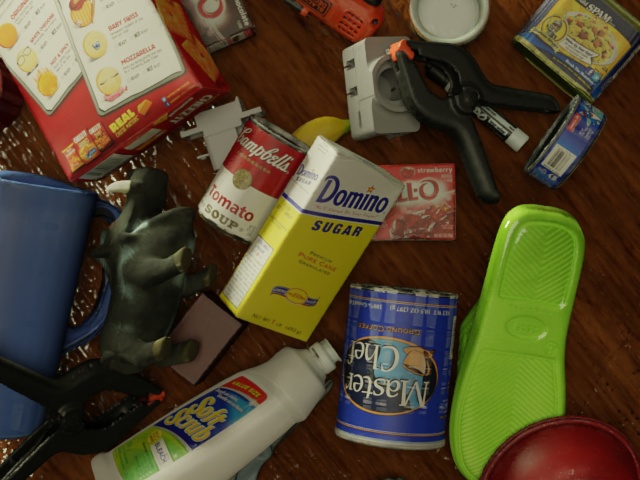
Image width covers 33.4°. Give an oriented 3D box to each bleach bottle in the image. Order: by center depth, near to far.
[{"bbox_3d":[-0.091,0.174,1.007,0.251,0.103,0.068,-36,123,-4],"label":"bleach bottle"}]

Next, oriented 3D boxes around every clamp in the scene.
[{"bbox_3d":[-0.239,0.169,0.976,0.036,0.209,0.164,24,108,45],"label":"clamp"},{"bbox_3d":[0.129,-0.115,0.978,0.171,0.039,0.120,28,76,-11],"label":"clamp"}]

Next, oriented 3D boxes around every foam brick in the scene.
[{"bbox_3d":[-0.112,0.094,1.022,0.051,0.053,0.078,38,92,3],"label":"foam brick"}]

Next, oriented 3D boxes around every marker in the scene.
[{"bbox_3d":[0.148,-0.130,1.023,0.121,0.020,0.020,41,92,3],"label":"marker"}]

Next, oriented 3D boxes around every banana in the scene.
[{"bbox_3d":[-0.024,-0.041,1.025,0.069,0.037,0.198,25,91,5],"label":"banana"}]

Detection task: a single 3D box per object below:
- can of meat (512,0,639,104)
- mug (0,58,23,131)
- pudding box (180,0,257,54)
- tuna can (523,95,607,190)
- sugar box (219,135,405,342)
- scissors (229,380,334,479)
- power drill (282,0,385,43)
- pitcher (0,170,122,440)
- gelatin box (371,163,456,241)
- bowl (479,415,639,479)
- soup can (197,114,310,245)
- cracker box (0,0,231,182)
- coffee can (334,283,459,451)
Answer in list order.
[{"bbox_3d":[0.243,-0.188,0.999,0.102,0.057,0.084,41,94,3],"label":"can of meat"},{"bbox_3d":[-0.337,-0.156,1.026,0.093,0.081,0.117,-2,89,4],"label":"mug"},{"bbox_3d":[-0.123,-0.235,1.033,0.090,0.039,0.113,-23,88,3],"label":"pudding box"},{"bbox_3d":[0.226,-0.089,0.984,0.034,0.086,0.086,34,92,1],"label":"tuna can"},{"bbox_3d":[-0.006,0.001,0.975,0.176,0.093,0.048,-57,42,12],"label":"sugar box"},{"bbox_3d":[-0.052,0.225,1.035,0.202,0.016,0.096,-30,89,3],"label":"scissors"},{"bbox_3d":[0.012,-0.292,0.970,0.184,0.057,0.188,33,131,-6],"label":"power drill"},{"bbox_3d":[-0.284,0.058,1.006,0.149,0.145,0.243,11,94,16],"label":"pitcher"},{"bbox_3d":[0.085,-0.036,1.021,0.089,0.030,0.073,0,89,4],"label":"gelatin box"},{"bbox_3d":[0.226,0.243,0.968,0.162,0.055,0.162,-2,109,-6],"label":"bowl"},{"bbox_3d":[-0.060,-0.055,0.979,0.068,0.068,0.102,32,100,4],"label":"soup can"},{"bbox_3d":[-0.207,-0.185,0.999,0.164,0.072,0.214,-33,82,19],"label":"cracker box"},{"bbox_3d":[0.071,0.114,0.984,0.103,0.103,0.140,6,90,4],"label":"coffee can"}]
